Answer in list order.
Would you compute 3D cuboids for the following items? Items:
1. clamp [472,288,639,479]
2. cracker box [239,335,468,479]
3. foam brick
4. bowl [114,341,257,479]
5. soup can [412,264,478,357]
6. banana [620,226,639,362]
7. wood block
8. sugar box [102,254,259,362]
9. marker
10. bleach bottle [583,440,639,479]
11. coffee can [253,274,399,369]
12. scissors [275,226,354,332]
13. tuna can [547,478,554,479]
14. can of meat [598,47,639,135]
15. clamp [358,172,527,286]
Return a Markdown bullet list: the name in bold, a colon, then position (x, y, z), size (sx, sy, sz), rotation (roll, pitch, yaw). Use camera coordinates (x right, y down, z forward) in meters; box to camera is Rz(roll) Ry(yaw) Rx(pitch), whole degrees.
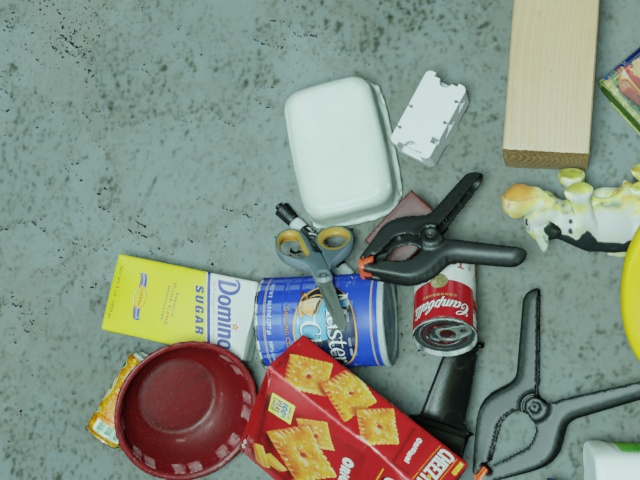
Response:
- **clamp**: position (0.240, 0.178, 1.125), size (0.165, 0.036, 0.210), rotation (32, 92, 23)
- **cracker box**: position (0.025, 0.225, 1.108), size (0.214, 0.164, 0.072), rotation (38, 48, 15)
- **foam brick**: position (0.096, -0.006, 1.181), size (0.051, 0.053, 0.078), rotation (44, 92, 15)
- **bowl**: position (-0.153, 0.183, 1.189), size (0.162, 0.055, 0.162), rotation (-5, 103, -20)
- **soup can**: position (0.133, 0.063, 1.133), size (0.068, 0.068, 0.102), rotation (-4, 49, 13)
- **banana**: position (0.340, 0.059, 1.095), size (0.070, 0.037, 0.198), rotation (0, 106, 40)
- **wood block**: position (0.250, -0.185, 1.150), size (0.091, 0.090, 0.206), rotation (4, 82, 13)
- **sugar box**: position (-0.156, 0.078, 1.232), size (0.176, 0.048, 0.093), rotation (10, 84, 16)
- **marker**: position (-0.008, 0.002, 1.221), size (0.020, 0.020, 0.121), rotation (-45, 75, 4)
- **bleach bottle**: position (0.396, 0.233, 1.061), size (0.251, 0.102, 0.068), rotation (-3, 87, 6)
- **coffee can**: position (0.009, 0.088, 1.162), size (0.140, 0.102, 0.103), rotation (-3, 81, 13)
- **scissors**: position (0.018, 0.033, 1.133), size (0.096, 0.016, 0.202), rotation (-19, 33, -20)
- **tuna can**: position (0.231, 0.288, 1.089), size (0.034, 0.086, 0.086), rotation (23, 88, 17)
- **can of meat**: position (0.361, -0.159, 1.138), size (0.084, 0.057, 0.102), rotation (-40, 75, 7)
- **clamp**: position (0.119, -0.007, 1.121), size (0.171, 0.039, 0.120), rotation (-12, 52, -2)
